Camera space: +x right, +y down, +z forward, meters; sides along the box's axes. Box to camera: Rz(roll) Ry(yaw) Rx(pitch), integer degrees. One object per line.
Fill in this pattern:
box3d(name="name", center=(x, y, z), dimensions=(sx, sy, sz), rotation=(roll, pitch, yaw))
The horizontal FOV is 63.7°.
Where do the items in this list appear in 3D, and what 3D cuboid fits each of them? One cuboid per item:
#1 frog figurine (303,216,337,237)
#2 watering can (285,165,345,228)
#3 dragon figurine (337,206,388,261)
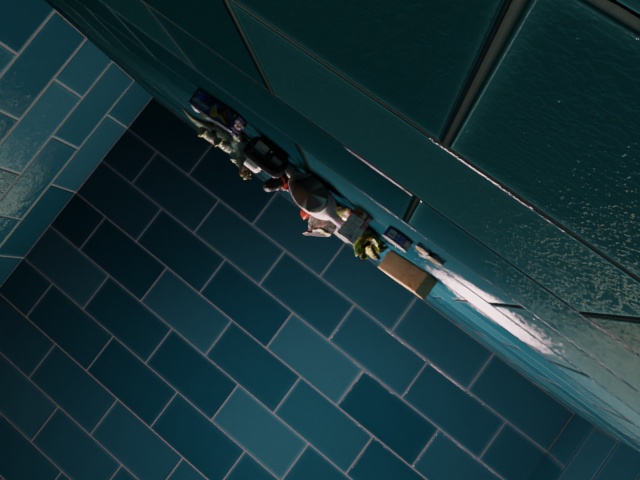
box3d(name="frog figurine", center=(0.006, -0.096, 1.905), dimensions=(0.122, 0.161, 0.136), rotation=(11, 166, -14))
box3d(name="watering can", center=(-0.045, -0.165, 1.684), dimensions=(0.351, 0.104, 0.222), rotation=(45, -176, 18))
box3d(name="dragon figurine", center=(0.136, -0.039, 1.943), dimensions=(0.245, 0.122, 0.406), rotation=(55, -179, 15))
